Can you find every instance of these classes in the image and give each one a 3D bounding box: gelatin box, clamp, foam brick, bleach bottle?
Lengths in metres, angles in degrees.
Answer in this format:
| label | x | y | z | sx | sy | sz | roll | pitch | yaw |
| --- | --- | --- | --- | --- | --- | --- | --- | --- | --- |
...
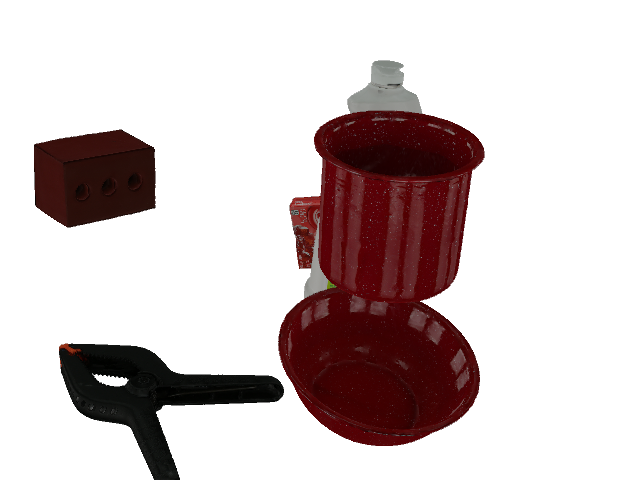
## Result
| label | x | y | z | sx | sy | sz | roll | pitch | yaw |
| --- | --- | --- | --- | --- | --- | --- | --- | --- | --- |
| gelatin box | 0.005 | -0.010 | 1.287 | 0.073 | 0.089 | 0.030 | -2 | 29 | 11 |
| clamp | -0.149 | 0.138 | 0.974 | 0.210 | 0.036 | 0.164 | 25 | 37 | 31 |
| foam brick | -0.173 | -0.049 | 0.817 | 0.078 | 0.053 | 0.051 | -16 | 31 | -35 |
| bleach bottle | 0.044 | -0.050 | 1.043 | 0.102 | 0.251 | 0.068 | 3 | 23 | -5 |

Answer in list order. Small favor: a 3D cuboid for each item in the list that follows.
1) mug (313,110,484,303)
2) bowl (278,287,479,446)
| label | x | y | z | sx | sy | sz | roll | pitch | yaw |
| --- | --- | --- | --- | --- | --- | --- | --- | --- | --- |
| mug | 0.045 | -0.024 | 0.609 | 0.093 | 0.081 | 0.117 | 12 | 30 | 15 |
| bowl | 0.041 | 0.109 | 0.846 | 0.162 | 0.055 | 0.162 | 9 | 37 | -7 |
